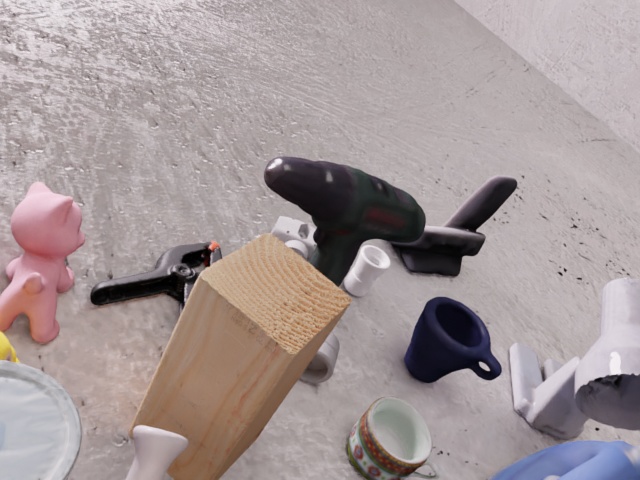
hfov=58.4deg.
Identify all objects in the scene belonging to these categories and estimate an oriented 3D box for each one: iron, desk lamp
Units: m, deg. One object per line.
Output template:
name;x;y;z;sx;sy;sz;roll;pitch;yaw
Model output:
iron;0.236;0.263;0.568;0.259;0.141;0.118;-3;47;-40
desk lamp;0.341;0.159;0.715;0.118;0.213;0.203;27;34;-6

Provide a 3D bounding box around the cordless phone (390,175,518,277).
cordless phone;0.207;-0.037;0.884;0.148;0.185;0.094;2;43;-35

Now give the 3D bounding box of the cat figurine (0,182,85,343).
cat figurine;-0.257;0.010;0.531;0.067;0.117;0.127;14;38;-23

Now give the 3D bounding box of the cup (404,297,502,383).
cup;0.157;0.141;0.703;0.117;0.095;0.092;45;37;20

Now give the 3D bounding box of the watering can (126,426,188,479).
watering can;-0.118;0.195;0.337;0.101;0.194;0.172;6;42;-32

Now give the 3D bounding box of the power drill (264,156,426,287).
power drill;0.006;0.002;0.661;0.230;0.208;0.075;2;44;-36

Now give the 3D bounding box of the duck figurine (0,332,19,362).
duck figurine;-0.266;0.098;0.443;0.078;0.086;0.104;-14;54;-46
